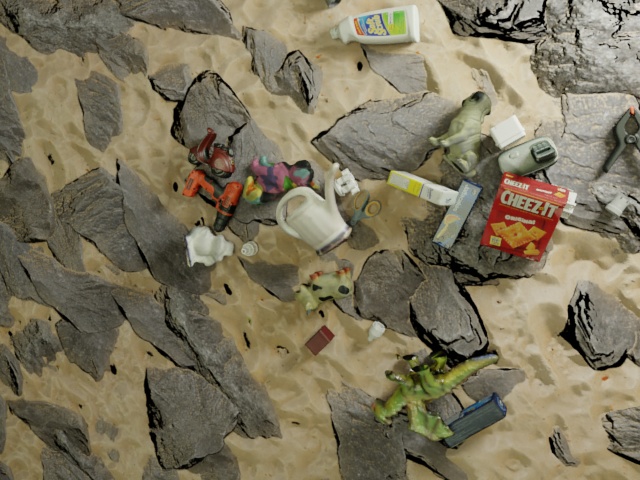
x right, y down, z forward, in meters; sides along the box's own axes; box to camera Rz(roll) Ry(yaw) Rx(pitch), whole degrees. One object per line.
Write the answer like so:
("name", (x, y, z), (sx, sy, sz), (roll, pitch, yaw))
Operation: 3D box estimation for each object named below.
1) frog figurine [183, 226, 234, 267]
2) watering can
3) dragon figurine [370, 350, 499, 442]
("frog figurine", (-0.375, 0.018, 1.741), (0.160, 0.122, 0.138), (-10, 86, -15))
("watering can", (0.005, -0.076, 1.518), (0.223, 0.106, 0.342), (45, 138, -11))
("dragon figurine", (0.333, 0.466, 1.516), (0.408, 0.123, 0.242), (-10, 94, 23))
